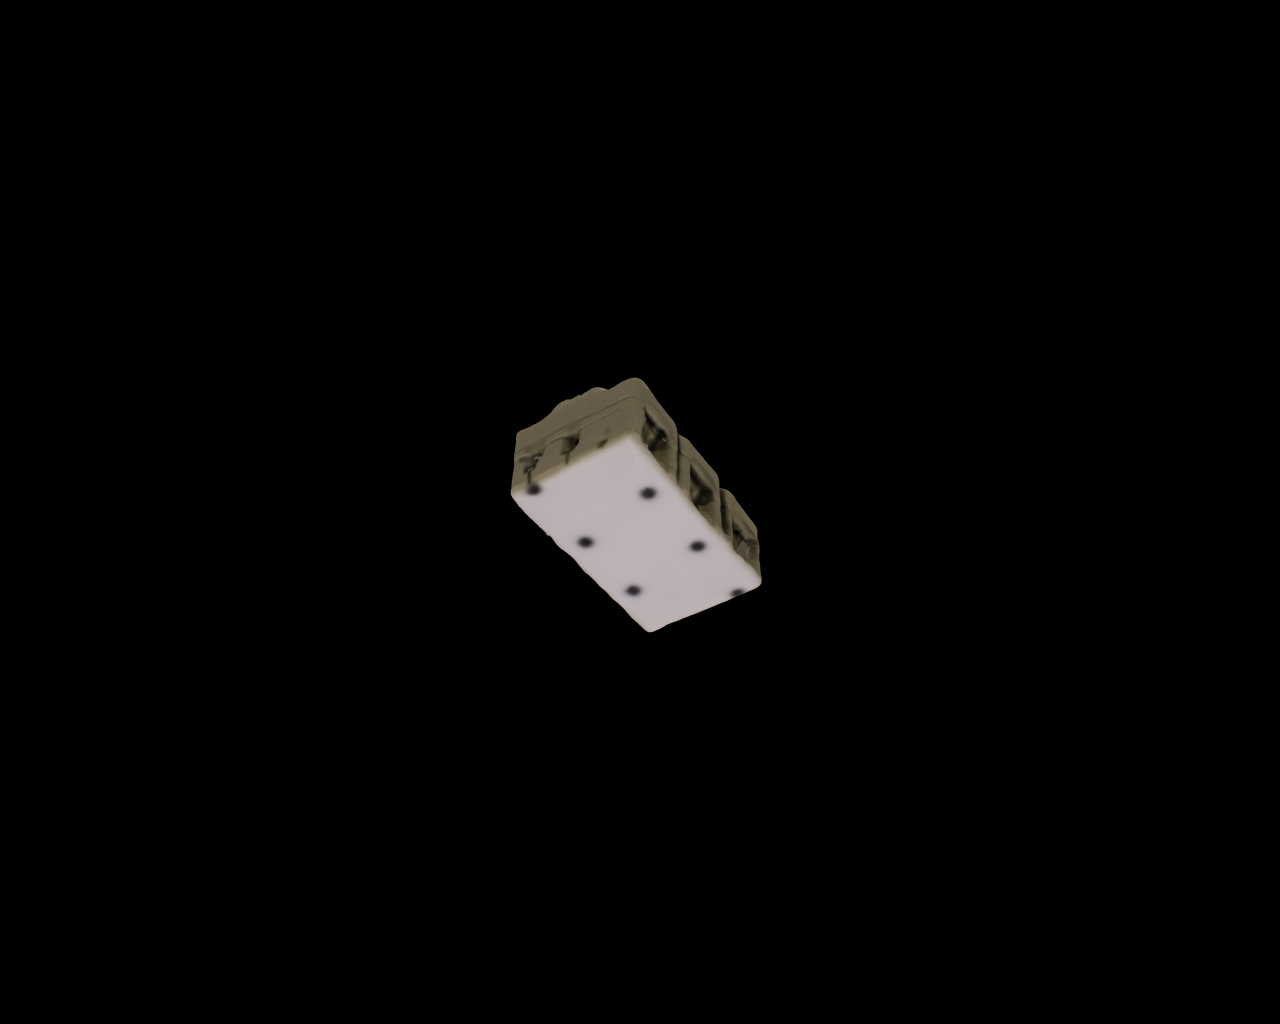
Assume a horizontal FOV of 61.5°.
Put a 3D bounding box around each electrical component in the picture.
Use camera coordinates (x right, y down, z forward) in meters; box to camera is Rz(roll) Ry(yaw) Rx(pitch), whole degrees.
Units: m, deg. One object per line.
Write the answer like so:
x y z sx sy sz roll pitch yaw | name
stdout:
0.001 -0.003 0.650 0.089 0.062 0.150 -24 -50 22 | electrical component
